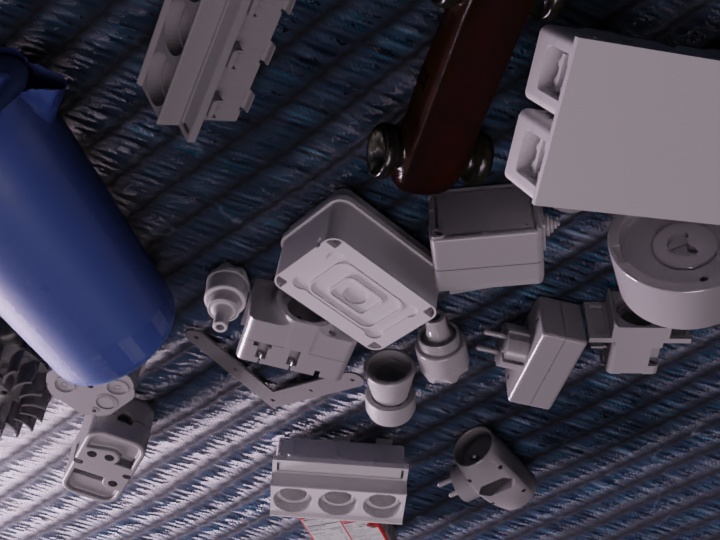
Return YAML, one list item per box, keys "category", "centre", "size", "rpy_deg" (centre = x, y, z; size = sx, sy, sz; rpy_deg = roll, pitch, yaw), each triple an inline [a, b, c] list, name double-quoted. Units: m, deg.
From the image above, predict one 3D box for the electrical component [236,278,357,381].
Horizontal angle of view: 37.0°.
- category: "electrical component"
  centre: [-0.049, 0.046, 0.878]
  size: [0.089, 0.050, 0.055]
  rpy_deg: [14, 130, -10]

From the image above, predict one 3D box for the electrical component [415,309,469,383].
- category: "electrical component"
  centre: [0.067, 0.061, 0.892]
  size: [0.043, 0.043, 0.062]
  rpy_deg: [-8, 129, 9]

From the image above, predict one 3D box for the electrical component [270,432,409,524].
- category: "electrical component"
  centre: [-0.019, 0.192, 0.993]
  size: [0.121, 0.063, 0.078]
  rpy_deg: [4, 130, -1]

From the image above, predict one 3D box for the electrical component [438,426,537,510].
- category: "electrical component"
  centre: [0.111, 0.191, 1.000]
  size: [0.079, 0.043, 0.077]
  rpy_deg: [-29, 124, 24]

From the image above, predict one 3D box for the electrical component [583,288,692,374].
- category: "electrical component"
  centre: [0.224, 0.051, 0.879]
  size: [0.081, 0.042, 0.063]
  rpy_deg: [1, 134, 3]

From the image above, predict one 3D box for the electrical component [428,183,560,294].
- category: "electrical component"
  centre: [0.101, -0.023, 0.806]
  size: [0.096, 0.061, 0.061]
  rpy_deg: [-5, 131, 6]

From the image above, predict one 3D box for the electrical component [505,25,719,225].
- category: "electrical component"
  centre: [0.199, -0.093, 0.707]
  size: [0.186, 0.060, 0.105]
  rpy_deg: [5, 111, -19]

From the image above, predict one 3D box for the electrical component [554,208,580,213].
- category: "electrical component"
  centre: [0.156, -0.074, 0.776]
  size: [0.044, 0.044, 0.065]
  rpy_deg: [8, 135, -5]

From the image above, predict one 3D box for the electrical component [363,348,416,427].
- category: "electrical component"
  centre: [0.026, 0.102, 0.927]
  size: [0.045, 0.045, 0.055]
  rpy_deg: [-1, 131, 3]

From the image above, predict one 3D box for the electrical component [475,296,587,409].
- category: "electrical component"
  centre: [0.135, 0.065, 0.890]
  size: [0.076, 0.047, 0.083]
  rpy_deg: [13, 130, -8]

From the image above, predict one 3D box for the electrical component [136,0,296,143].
- category: "electrical component"
  centre: [-0.093, -0.154, 0.696]
  size: [0.063, 0.078, 0.121]
  rpy_deg: [-3, 138, -36]

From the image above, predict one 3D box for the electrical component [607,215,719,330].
- category: "electrical component"
  centre: [0.239, -0.005, 0.790]
  size: [0.108, 0.108, 0.060]
  rpy_deg: [-9, 136, 10]

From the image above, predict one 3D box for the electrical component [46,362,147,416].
- category: "electrical component"
  centre: [-0.224, 0.081, 0.914]
  size: [0.080, 0.051, 0.080]
  rpy_deg: [1, 130, 1]

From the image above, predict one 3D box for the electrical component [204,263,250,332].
- category: "electrical component"
  centre: [-0.107, 0.024, 0.855]
  size: [0.035, 0.061, 0.035]
  rpy_deg: [1, 131, 1]

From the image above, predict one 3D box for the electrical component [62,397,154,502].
- category: "electrical component"
  centre: [-0.227, 0.157, 0.973]
  size: [0.054, 0.059, 0.095]
  rpy_deg: [23, 128, -17]

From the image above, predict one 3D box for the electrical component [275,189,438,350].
- category: "electrical component"
  centre: [0.000, 0.000, 0.827]
  size: [0.113, 0.057, 0.078]
  rpy_deg: [36, 131, -25]
